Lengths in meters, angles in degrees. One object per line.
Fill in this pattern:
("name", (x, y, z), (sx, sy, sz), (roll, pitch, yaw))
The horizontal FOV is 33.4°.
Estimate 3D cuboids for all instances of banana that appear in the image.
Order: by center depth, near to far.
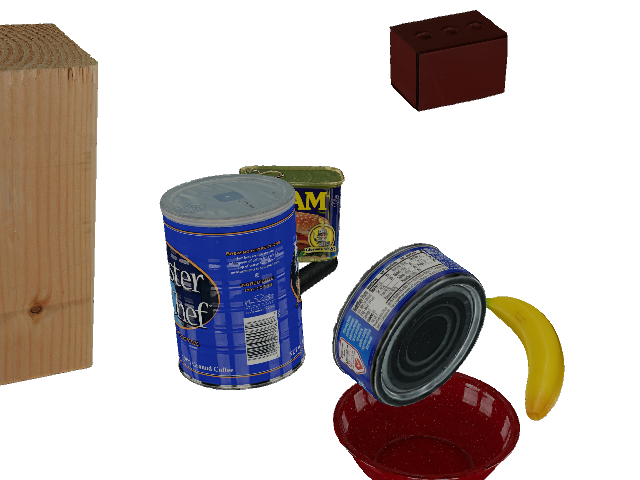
("banana", (0.223, 0.116, 1.139), (0.069, 0.037, 0.198), (-25, 34, 3))

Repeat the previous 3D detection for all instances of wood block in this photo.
("wood block", (-0.196, -0.021, 0.664), (0.090, 0.206, 0.090), (-9, 30, -30))

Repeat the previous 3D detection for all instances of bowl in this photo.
("bowl", (0.092, 0.177, 0.937), (0.162, 0.055, 0.162), (-1, 27, 0))

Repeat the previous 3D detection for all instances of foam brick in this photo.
("foam brick", (0.099, -0.140, 0.827), (0.078, 0.051, 0.053), (-14, 36, -16))

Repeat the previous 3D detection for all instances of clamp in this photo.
("clamp", (-0.044, 0.060, 1.249), (0.120, 0.039, 0.171), (-3, 40, 9))

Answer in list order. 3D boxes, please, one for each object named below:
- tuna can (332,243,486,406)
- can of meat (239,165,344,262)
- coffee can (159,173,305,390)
("tuna can", (0.049, 0.047, 0.576), (0.085, 0.086, 0.034), (0, 29, -45))
("can of meat", (-0.030, -0.026, 1.048), (0.102, 0.084, 0.057), (0, 20, -5))
("coffee can", (-0.066, 0.030, 0.829), (0.103, 0.140, 0.103), (-3, 22, 1))
